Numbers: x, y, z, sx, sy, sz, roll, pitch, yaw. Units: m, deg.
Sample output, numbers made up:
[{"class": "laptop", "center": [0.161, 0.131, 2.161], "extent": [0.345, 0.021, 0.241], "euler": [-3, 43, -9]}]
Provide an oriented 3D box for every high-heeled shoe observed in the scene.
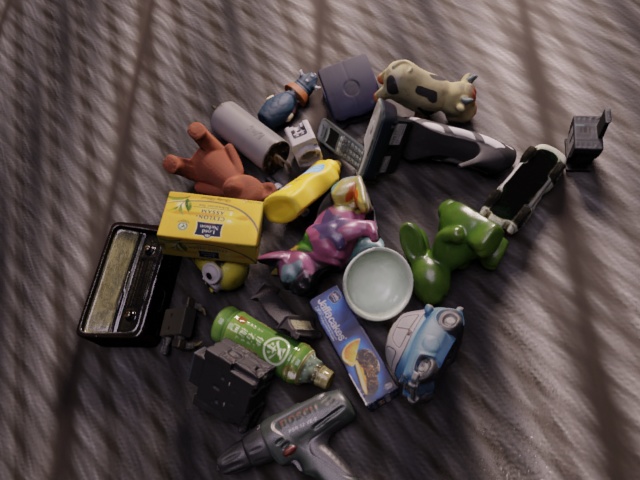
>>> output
[{"class": "high-heeled shoe", "center": [0.246, -0.191, 1.023], "extent": [0.145, 0.086, 0.249], "euler": [-20, 43, -30]}]

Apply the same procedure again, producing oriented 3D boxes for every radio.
[{"class": "radio", "center": [-0.349, 0.084, 1.007], "extent": [0.131, 0.073, 0.229], "euler": [3, 66, 13]}]

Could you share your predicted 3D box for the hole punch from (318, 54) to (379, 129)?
[{"class": "hole punch", "center": [0.063, -0.302, 1.096], "extent": [0.142, 0.092, 0.116], "euler": [-20, 67, -1]}]

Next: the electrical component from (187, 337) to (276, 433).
[{"class": "electrical component", "center": [-0.151, 0.230, 0.877], "extent": [0.134, 0.058, 0.114], "euler": [23, 109, 21]}]

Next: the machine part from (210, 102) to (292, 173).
[{"class": "machine part", "center": [-0.144, -0.211, 1.100], "extent": [0.079, 0.079, 0.243], "euler": [-45, 64, -10]}]

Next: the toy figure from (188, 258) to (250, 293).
[{"class": "toy figure", "center": [-0.204, 0.018, 1.005], "extent": [0.089, 0.082, 0.180], "euler": [-34, 60, -9]}]

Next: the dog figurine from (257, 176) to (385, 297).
[{"class": "dog figurine", "center": [-0.002, -0.003, 0.959], "extent": [0.219, 0.108, 0.191], "euler": [-18, 64, 6]}]

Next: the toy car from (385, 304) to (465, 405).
[{"class": "toy car", "center": [0.154, 0.167, 0.834], "extent": [0.103, 0.109, 0.162], "euler": [23, 54, 27]}]

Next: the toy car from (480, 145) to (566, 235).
[{"class": "toy car", "center": [0.359, -0.090, 0.945], "extent": [0.074, 0.056, 0.202], "euler": [36, 72, 21]}]

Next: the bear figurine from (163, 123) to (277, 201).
[{"class": "bear figurine", "center": [-0.189, -0.118, 1.042], "extent": [0.120, 0.131, 0.196], "euler": [-49, 59, 6]}]

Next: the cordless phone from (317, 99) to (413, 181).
[{"class": "cordless phone", "center": [0.072, -0.211, 1.028], "extent": [0.089, 0.146, 0.184], "euler": [-14, 43, -41]}]

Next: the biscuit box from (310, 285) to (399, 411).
[{"class": "biscuit box", "center": [0.054, 0.175, 0.885], "extent": [0.059, 0.062, 0.203], "euler": [-30, 63, -4]}]

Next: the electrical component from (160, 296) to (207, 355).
[{"class": "electrical component", "center": [-0.246, 0.155, 0.971], "extent": [0.078, 0.045, 0.102], "euler": [-19, 56, 35]}]

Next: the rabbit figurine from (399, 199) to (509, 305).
[{"class": "rabbit figurine", "center": [0.205, 0.022, 0.899], "extent": [0.159, 0.121, 0.170], "euler": [38, 93, 22]}]

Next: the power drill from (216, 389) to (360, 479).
[{"class": "power drill", "center": [-0.020, 0.354, 0.815], "extent": [0.232, 0.085, 0.207], "euler": [-34, 56, -8]}]

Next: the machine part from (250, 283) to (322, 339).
[{"class": "machine part", "center": [-0.060, 0.127, 0.932], "extent": [0.139, 0.084, 0.039], "euler": [39, 110, 34]}]

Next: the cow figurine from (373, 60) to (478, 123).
[{"class": "cow figurine", "center": [0.214, -0.283, 1.028], "extent": [0.195, 0.127, 0.085], "euler": [22, 72, -12]}]

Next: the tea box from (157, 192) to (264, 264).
[{"class": "tea box", "center": [-0.188, -0.021, 0.945], "extent": [0.170, 0.068, 0.098], "euler": [6, 56, -2]}]

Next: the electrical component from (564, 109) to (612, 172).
[{"class": "electrical component", "center": [0.463, -0.177, 0.933], "extent": [0.048, 0.119, 0.075], "euler": [3, 69, 13]}]

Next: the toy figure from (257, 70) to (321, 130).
[{"class": "toy figure", "center": [-0.065, -0.297, 1.135], "extent": [0.154, 0.064, 0.058], "euler": [-45, 27, -15]}]
